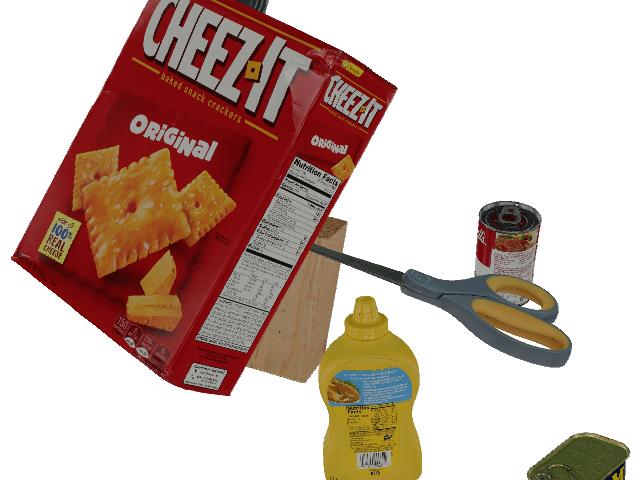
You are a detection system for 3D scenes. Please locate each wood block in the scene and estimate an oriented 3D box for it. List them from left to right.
[{"bbox_3d":[-0.033,0.071,1.427,0.090,0.206,0.090,14,21,13],"label":"wood block"}]

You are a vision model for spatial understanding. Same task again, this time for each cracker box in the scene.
[{"bbox_3d":[-0.078,-0.039,0.654,0.164,0.214,0.072,32,6,35],"label":"cracker box"}]

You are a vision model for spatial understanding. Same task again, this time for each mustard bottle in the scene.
[{"bbox_3d":[0.046,0.143,1.019,0.096,0.192,0.058,-3,21,0],"label":"mustard bottle"}]

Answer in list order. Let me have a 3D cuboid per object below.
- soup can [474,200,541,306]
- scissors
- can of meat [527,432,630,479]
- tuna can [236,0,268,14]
[{"bbox_3d":[0.207,0.016,1.188,0.068,0.102,0.068,-1,32,0],"label":"soup can"},{"bbox_3d":[0.078,0.026,0.721,0.202,0.016,0.096,27,29,15],"label":"scissors"},{"bbox_3d":[0.227,0.231,0.938,0.058,0.084,0.101,14,26,41],"label":"can of meat"},{"bbox_3d":[-0.090,-0.209,0.948,0.086,0.086,0.034,0,-31,-12],"label":"tuna can"}]
